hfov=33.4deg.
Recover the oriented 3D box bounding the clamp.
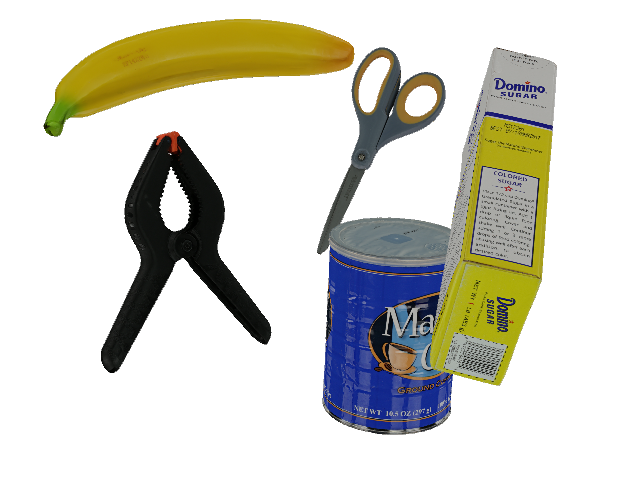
[{"bbox_3d":[-0.117,0.009,0.955,0.164,0.210,0.036,1,-1,-33],"label":"clamp"}]

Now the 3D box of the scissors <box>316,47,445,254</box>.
[{"bbox_3d":[0.059,-0.080,0.977,0.096,0.202,0.016,7,-11,10],"label":"scissors"}]

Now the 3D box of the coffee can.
[{"bbox_3d":[0.055,0.063,0.823,0.103,0.140,0.103,2,18,-1],"label":"coffee can"}]

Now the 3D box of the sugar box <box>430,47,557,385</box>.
[{"bbox_3d":[0.099,-0.018,0.596,0.048,0.176,0.093,14,-42,4],"label":"sugar box"}]

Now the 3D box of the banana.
[{"bbox_3d":[-0.080,-0.106,0.660,0.197,0.070,0.037,-18,-36,-17],"label":"banana"}]
